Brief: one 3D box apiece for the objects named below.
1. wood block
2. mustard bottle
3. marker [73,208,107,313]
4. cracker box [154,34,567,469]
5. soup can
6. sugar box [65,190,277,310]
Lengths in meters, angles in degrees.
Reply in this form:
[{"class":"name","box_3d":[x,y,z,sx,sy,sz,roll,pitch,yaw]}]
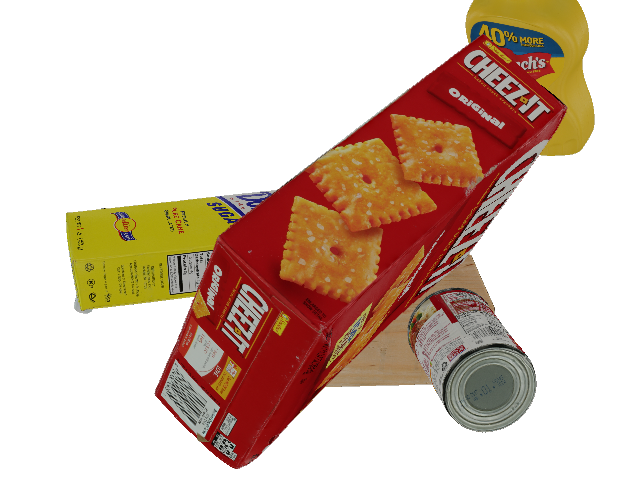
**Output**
[{"class":"wood block","box_3d":[0.043,0.074,0.980,0.206,0.090,0.091,0,32,-8]},{"class":"mustard bottle","box_3d":[0.164,-0.154,0.846,0.096,0.058,0.191,20,-33,30]},{"class":"marker","box_3d":[-0.220,0.020,1.036,0.020,0.121,0.020,14,33,-10]},{"class":"cracker box","box_3d":[0.022,0.008,0.567,0.213,0.072,0.164,-39,-14,-35]},{"class":"soup can","box_3d":[0.107,0.084,0.767,0.068,0.068,0.102,0,20,-10]},{"class":"sugar box","box_3d":[-0.091,0.003,0.769,0.176,0.048,0.093,-9,26,-12]}]
